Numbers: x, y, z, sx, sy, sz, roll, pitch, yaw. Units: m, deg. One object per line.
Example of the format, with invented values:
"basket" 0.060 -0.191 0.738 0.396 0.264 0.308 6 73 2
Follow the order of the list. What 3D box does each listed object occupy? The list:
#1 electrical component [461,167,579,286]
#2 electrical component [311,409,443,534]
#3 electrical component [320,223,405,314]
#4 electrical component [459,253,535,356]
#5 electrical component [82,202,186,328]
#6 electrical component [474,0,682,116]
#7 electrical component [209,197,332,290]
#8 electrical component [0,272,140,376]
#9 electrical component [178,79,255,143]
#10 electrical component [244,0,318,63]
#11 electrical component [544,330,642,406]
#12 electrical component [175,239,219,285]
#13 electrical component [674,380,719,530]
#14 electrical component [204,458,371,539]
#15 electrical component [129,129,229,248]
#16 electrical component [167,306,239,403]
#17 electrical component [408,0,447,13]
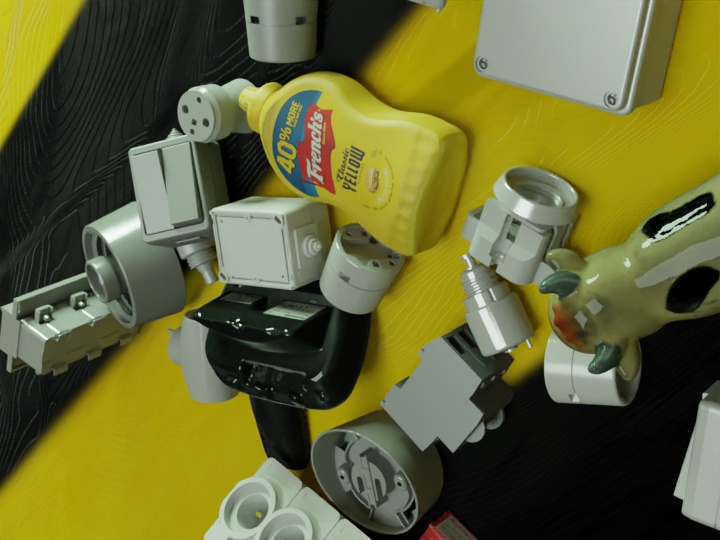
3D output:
"electrical component" 0.110 -0.031 0.709 0.078 0.058 0.057 35 127 26
"electrical component" 0.014 0.160 0.849 0.099 0.064 0.099 15 114 35
"electrical component" 0.000 0.000 0.813 0.055 0.055 0.047 43 131 20
"electrical component" 0.092 0.024 0.755 0.040 0.040 0.078 -27 87 42
"electrical component" -0.208 0.000 0.956 0.108 0.060 0.108 40 143 38
"electrical component" 0.133 -0.160 0.646 0.109 0.056 0.108 23 119 32
"electrical component" -0.062 -0.023 0.849 0.096 0.061 0.061 5 108 38
"electrical component" -0.266 0.048 1.002 0.063 0.121 0.078 31 122 25
"electrical component" -0.111 -0.127 0.859 0.045 0.055 0.045 14 114 35
"electrical component" -0.058 -0.182 0.798 0.055 0.055 0.047 17 119 34
"electrical component" 0.155 0.062 0.708 0.047 0.055 0.055 3 107 35
"electrical component" -0.141 -0.016 0.935 0.035 0.035 0.061 -25 90 42
"electrical component" 0.234 0.105 0.652 0.061 0.062 0.096 17 115 34
"electrical component" -0.048 0.231 0.877 0.150 0.089 0.061 30 165 43
"electrical component" -0.149 -0.071 0.885 0.062 0.061 0.096 -12 85 15
"electrical component" -0.145 0.071 0.963 0.079 0.043 0.077 12 113 37
"electrical component" 0.036 -0.213 0.687 0.062 0.096 0.061 17 119 2
